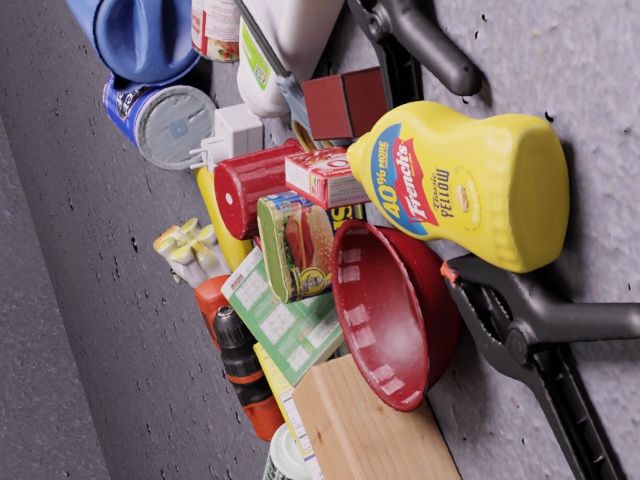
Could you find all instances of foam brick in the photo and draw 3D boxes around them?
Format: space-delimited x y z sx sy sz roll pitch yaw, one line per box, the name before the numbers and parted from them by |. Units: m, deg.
foam brick | 0.027 -0.109 0.854 0.078 0.052 0.051 9 113 67

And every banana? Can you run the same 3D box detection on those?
banana | -0.117 -0.033 1.271 0.198 0.037 0.070 71 158 9

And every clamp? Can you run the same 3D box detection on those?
clamp | 0.060 -0.156 0.765 0.120 0.039 0.171 -20 92 62
clamp | 0.148 0.060 0.698 0.210 0.036 0.165 53 148 43

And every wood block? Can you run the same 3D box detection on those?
wood block | 0.059 0.205 0.938 0.206 0.090 0.091 67 158 18

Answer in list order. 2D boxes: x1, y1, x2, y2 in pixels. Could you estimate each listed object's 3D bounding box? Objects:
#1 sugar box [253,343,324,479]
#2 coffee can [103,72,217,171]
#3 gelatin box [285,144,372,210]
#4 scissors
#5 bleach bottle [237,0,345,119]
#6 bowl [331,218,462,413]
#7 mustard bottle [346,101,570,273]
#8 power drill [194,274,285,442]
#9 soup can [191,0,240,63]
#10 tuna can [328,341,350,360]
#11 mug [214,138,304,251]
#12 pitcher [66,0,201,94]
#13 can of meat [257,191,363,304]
sugar box | -0.004 0.182 1.091 0.176 0.048 0.093 61 -173 24
coffee can | -0.192 -0.154 1.284 0.140 0.102 0.103 42 142 53
gelatin box | 0.027 -0.053 0.843 0.073 0.089 0.030 34 131 58
scissors | -0.013 -0.119 0.898 0.096 0.016 0.201 35 160 40
bleach bottle | -0.036 -0.189 0.942 0.102 0.068 0.251 66 159 18
bowl | 0.067 0.054 0.862 0.162 0.055 0.162 48 147 48
mustard bottle | 0.081 -0.045 0.725 0.192 0.058 0.096 21 126 53
power drill | -0.095 0.116 1.222 0.188 0.057 0.184 -121 12 -58
soup can | -0.090 -0.232 1.031 0.068 0.068 0.102 57 152 36
tuna can | 0.014 0.106 1.055 0.086 0.033 0.086 48 147 47
mug | -0.050 -0.036 1.048 0.117 0.081 0.093 70 158 9
pitcher | -0.223 -0.287 1.261 0.243 0.149 0.145 46 160 56
can of meat | -0.006 0.001 0.965 0.057 0.083 0.102 -154 52 -67
